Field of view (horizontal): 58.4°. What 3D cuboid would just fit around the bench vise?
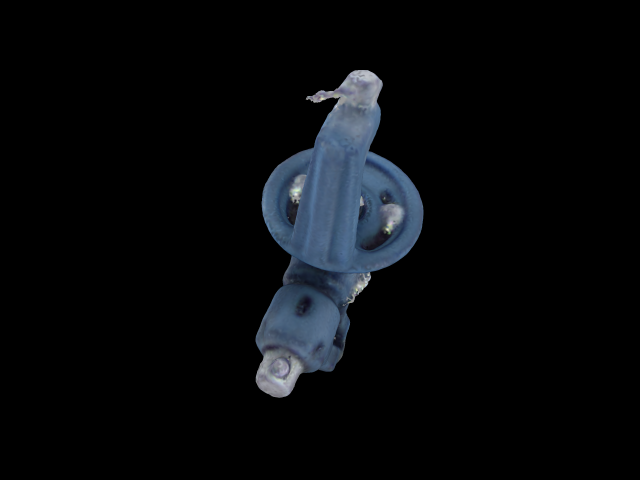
[{"bbox_3d":[0.016,0.002,0.400,0.121,0.220,0.207,2,69,1],"label":"bench vise"}]
